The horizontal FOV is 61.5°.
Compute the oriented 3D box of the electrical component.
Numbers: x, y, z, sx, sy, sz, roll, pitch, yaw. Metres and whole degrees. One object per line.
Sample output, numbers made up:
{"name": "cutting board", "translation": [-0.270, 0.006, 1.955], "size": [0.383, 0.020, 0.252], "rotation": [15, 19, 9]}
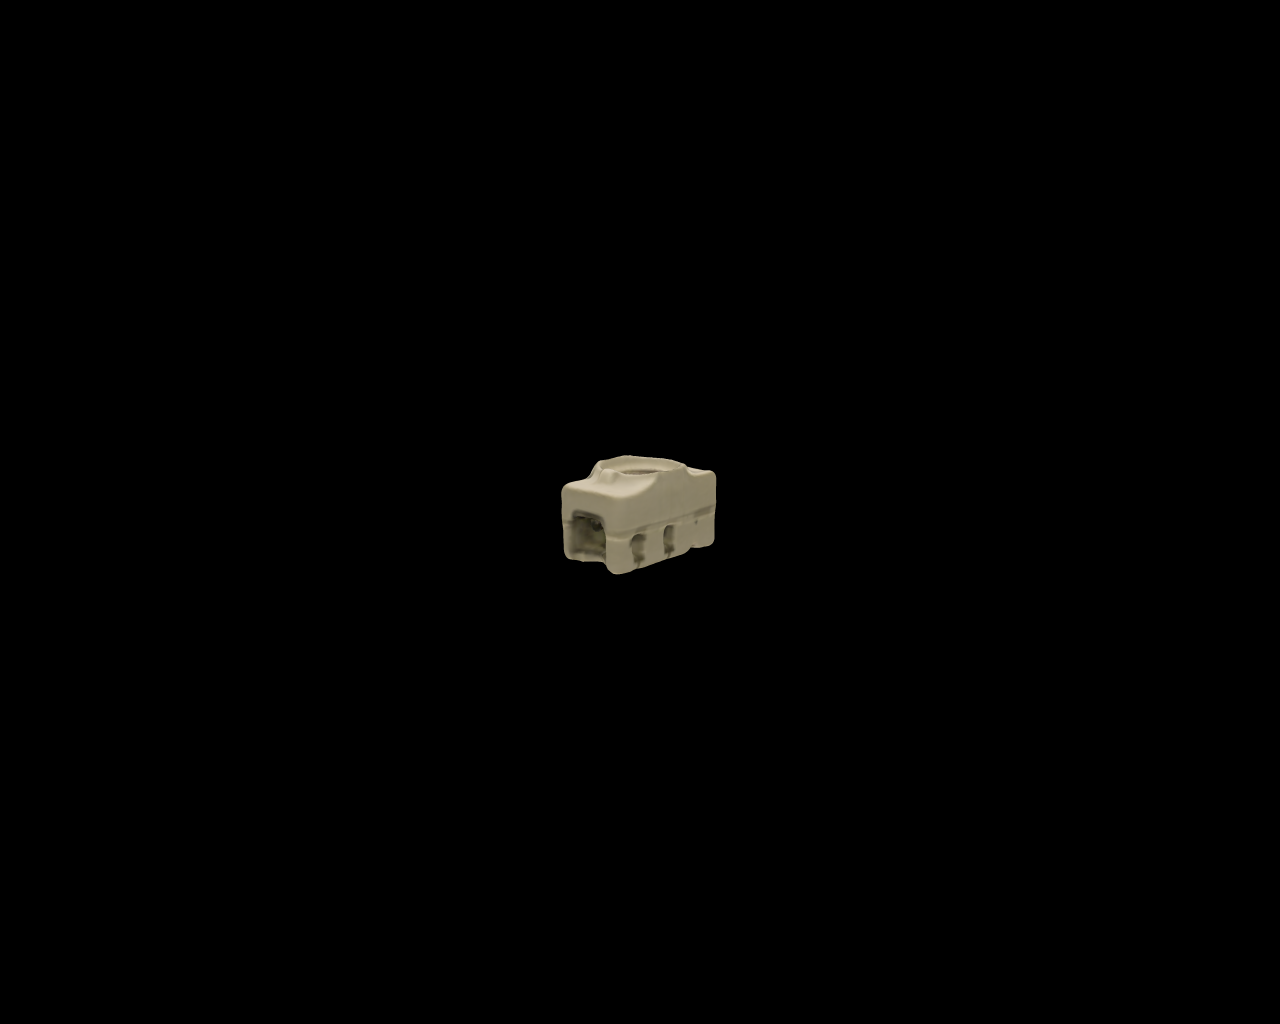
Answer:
{"name": "electrical component", "translation": [0.001, -0.003, 0.650], "size": [0.050, 0.055, 0.090], "rotation": [14, 20, 42]}
